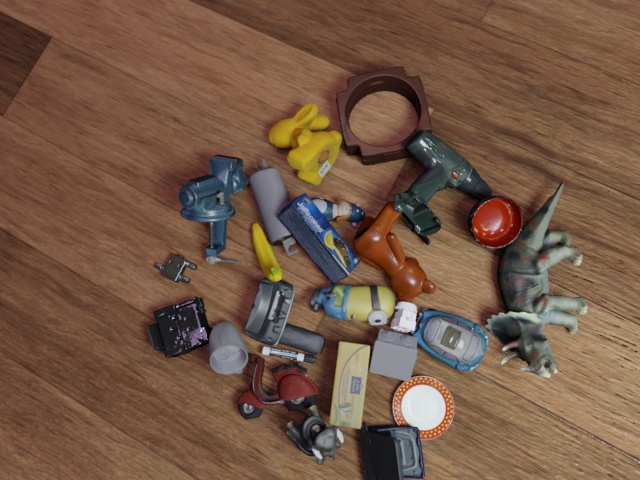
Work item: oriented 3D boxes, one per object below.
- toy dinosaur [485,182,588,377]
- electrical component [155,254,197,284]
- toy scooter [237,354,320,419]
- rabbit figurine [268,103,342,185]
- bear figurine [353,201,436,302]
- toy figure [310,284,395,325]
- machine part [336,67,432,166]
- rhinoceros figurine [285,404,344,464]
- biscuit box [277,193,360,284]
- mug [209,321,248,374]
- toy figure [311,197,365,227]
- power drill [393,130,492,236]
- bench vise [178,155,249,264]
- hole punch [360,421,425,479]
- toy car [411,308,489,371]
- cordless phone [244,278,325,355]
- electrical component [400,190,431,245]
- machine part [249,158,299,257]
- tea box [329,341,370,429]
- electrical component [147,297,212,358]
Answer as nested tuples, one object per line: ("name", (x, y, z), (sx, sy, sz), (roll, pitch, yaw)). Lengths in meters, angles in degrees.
("toy dinosaur", (0.441, 0.082, 1.127), (0.192, 0.131, 0.404), (-3, 73, 6))
("electrical component", (-0.341, 0.064, 1.271), (0.094, 0.021, 0.063), (23, 83, 12))
("toy scooter", (-0.096, 0.309, 1.170), (0.184, 0.075, 0.135), (-12, 73, 8))
("rabbit figurine", (-0.045, -0.236, 1.245), (0.173, 0.121, 0.162), (32, 92, 31))
("bear figurine", (0.169, 0.034, 1.172), (0.196, 0.120, 0.132), (40, 52, -8))
("toy figure", (0.073, 0.135, 1.174), (0.180, 0.082, 0.089), (9, 89, 13))
("machine part", (0.146, -0.283, 1.242), (0.201, 0.087, 0.201), (-11, 80, 5))
("rhinoceros figurine", (-0.012, 0.398, 1.082), (0.073, 0.190, 0.112), (-28, 73, -21))
("biscuit box", (-0.002, -0.004, 1.183), (0.202, 0.063, 0.059), (51, 45, -5))
("mug", (-0.199, 0.237, 1.186), (0.081, 0.109, 0.107), (-29, 35, 2))
("toy figure", (0.026, -0.064, 1.231), (0.155, 0.058, 0.064), (2, 96, 6))
("power drill", (0.258, -0.108, 1.140), (0.232, 0.086, 0.207), (43, 65, -14))
("bench vise", (-0.236, -0.067, 1.224), (0.129, 0.224, 0.240), (8, 111, 13))
("hole punch", (0.149, 0.442, 1.109), (0.116, 0.092, 0.142), (-11, 86, 49))
("toy car", (0.277, 0.204, 1.126), (0.162, 0.103, 0.109), (27, 83, 9))
("cordless phone", (-0.066, 0.172, 1.197), (0.184, 0.088, 0.146), (18, 83, -1))
("electrical component", (0.215, -0.048, 1.194), (0.048, 0.074, 0.119), (-43, 74, -1))
("machine part", (-0.104, -0.076, 1.239), (0.079, 0.079, 0.243), (-21, 79, 3))
("tea box", (0.065, 0.302, 1.137), (0.068, 0.098, 0.169), (7, 79, 8))
("electrical component", (-0.320, 0.203, 1.225), (0.134, 0.058, 0.115), (-22, 76, 3))
